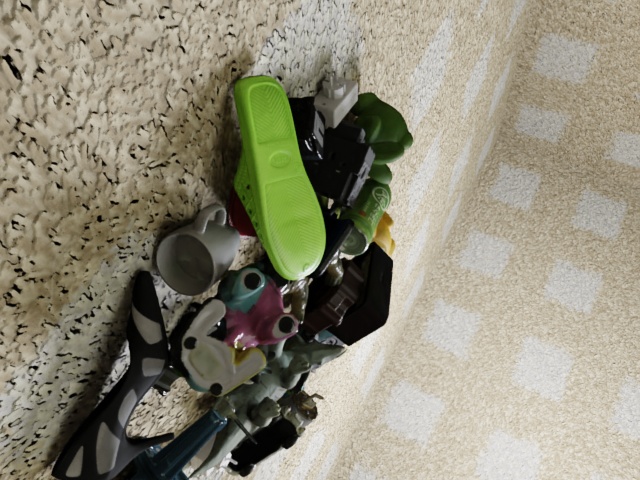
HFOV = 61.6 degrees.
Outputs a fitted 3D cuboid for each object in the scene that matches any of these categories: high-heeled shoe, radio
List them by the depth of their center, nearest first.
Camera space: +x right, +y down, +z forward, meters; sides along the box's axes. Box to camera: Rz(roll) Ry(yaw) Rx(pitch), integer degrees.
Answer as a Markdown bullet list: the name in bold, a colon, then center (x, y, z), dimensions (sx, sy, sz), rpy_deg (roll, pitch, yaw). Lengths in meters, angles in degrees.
- **high-heeled shoe**: center (-0.253, 0.165, 0.641), dimensions (0.086, 0.145, 0.248), rpy_deg (-169, -107, -70)
- **radio**: center (0.089, 0.117, 1.185), dimensions (0.131, 0.073, 0.230), rpy_deg (-39, -162, 30)

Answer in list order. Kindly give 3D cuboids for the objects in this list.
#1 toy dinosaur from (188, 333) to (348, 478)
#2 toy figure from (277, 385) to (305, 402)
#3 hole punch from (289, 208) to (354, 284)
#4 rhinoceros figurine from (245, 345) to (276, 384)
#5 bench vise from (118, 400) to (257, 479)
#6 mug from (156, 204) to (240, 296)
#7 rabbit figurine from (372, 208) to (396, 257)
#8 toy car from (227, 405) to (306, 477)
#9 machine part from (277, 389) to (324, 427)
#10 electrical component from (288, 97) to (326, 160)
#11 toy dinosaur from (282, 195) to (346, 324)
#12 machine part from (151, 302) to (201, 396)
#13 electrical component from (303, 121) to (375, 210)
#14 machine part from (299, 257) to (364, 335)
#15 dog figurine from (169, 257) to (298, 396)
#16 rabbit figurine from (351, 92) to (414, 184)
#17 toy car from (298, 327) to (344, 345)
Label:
- **toy dinosaur**: center (-0.118, 0.299, 1.039), dimensions (0.405, 0.131, 0.192), rpy_deg (-40, 161, -33)
- **toy figure**: center (-0.083, 0.350, 1.237), dimensions (0.082, 0.089, 0.180), rpy_deg (-30, 132, -66)
- **hole punch**: center (-0.024, -0.008, 0.828), dimensions (0.142, 0.092, 0.116), rpy_deg (-59, -167, -14)
- **rhinoceros figurine**: center (-0.123, 0.182, 0.881), dimensions (0.073, 0.112, 0.190), rpy_deg (-63, 180, -25)
- **bench vise**: center (-0.217, 0.318, 0.751), dimensions (0.240, 0.129, 0.223), rpy_deg (-42, 162, -14)
- **mug**: center (-0.145, 0.003, 0.685), dimensions (0.107, 0.081, 0.109), rpy_deg (-46, 151, -68)
- **rabbit figurine**: center (0.122, -0.062, 1.302), dimensions (0.162, 0.122, 0.173), rpy_deg (65, 36, -53)
- **toy car**: center (-0.119, 0.412, 1.100), dimensions (0.202, 0.073, 0.056), rpy_deg (-36, 179, 12)
- **machine part**: center (-0.090, 0.397, 1.164), dimensions (0.243, 0.079, 0.079), rpy_deg (-40, 170, 21)
- **electrical component**: center (-0.019, -0.161, 0.833), dimensions (0.119, 0.048, 0.075), rpy_deg (53, 40, -65)
- **toy dinosaur**: center (-0.002, -0.003, 1.014), dimensions (0.471, 0.105, 0.198), rpy_deg (-52, 153, -47)
- **machine part**: center (-0.198, 0.155, 0.771), dimensions (0.139, 0.039, 0.084), rpy_deg (-57, 154, -21)
- **electrical component**: center (0.025, -0.133, 0.912), dimensions (0.058, 0.115, 0.134), rpy_deg (24, 86, -75)
- **machine part**: center (0.019, 0.118, 1.138), dimensions (0.179, 0.056, 0.179), rpy_deg (-44, -165, 15)
- **dog figurine**: center (-0.116, 0.100, 0.730), dimensions (0.191, 0.108, 0.219), rpy_deg (-43, -169, -9)
- **rabbit figurine**: center (0.082, -0.172, 1.005), dimensions (0.170, 0.159, 0.121), rpy_deg (-33, 154, -33)
- **toy car**: center (0.010, 0.201, 1.263), dimensions (0.162, 0.103, 0.109), rpy_deg (-23, 145, -2)
